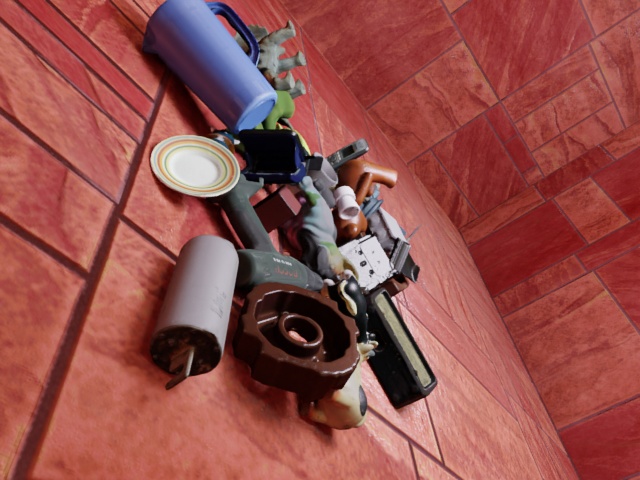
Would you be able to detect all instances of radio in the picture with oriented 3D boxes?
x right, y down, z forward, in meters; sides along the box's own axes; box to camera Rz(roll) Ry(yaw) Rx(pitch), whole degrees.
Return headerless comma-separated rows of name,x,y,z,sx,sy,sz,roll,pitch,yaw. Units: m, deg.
radio,0.143,0.215,1.085,0.229,0.073,0.131,60,19,10

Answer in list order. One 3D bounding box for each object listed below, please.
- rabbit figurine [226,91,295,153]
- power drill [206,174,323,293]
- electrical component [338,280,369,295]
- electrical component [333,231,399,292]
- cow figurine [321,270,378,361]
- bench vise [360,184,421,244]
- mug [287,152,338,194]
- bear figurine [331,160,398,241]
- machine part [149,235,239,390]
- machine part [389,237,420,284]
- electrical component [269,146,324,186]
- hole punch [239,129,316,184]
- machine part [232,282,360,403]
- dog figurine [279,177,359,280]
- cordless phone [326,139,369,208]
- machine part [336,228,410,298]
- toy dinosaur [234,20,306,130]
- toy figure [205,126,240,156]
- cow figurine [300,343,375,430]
rabbit figurine,-0.116,-0.219,1.102,0.159,0.121,0.170,-4,77,-65
power drill,-0.091,0.002,0.866,0.232,0.086,0.207,4,63,-64
electrical component,0.049,0.109,1.042,0.021,0.094,0.063,40,62,-47
electrical component,0.081,0.058,1.124,0.134,0.058,0.115,-27,78,-28
cow figurine,0.058,0.141,0.933,0.098,0.068,0.167,-157,-131,-79
bench vise,0.151,-0.069,1.471,0.241,0.129,0.223,40,25,6
mug,-0.024,-0.133,1.187,0.080,0.107,0.109,54,18,-6
bear figurine,0.085,-0.075,1.185,0.132,0.120,0.196,20,65,-31
machine part,-0.139,0.069,0.617,0.079,0.079,0.243,47,20,-26
machine part,0.194,0.051,1.239,0.138,0.039,0.084,46,57,-51
electrical component,-0.046,-0.147,1.074,0.119,0.074,0.048,4,31,-23
hole punch,-0.086,-0.133,0.960,0.115,0.142,0.092,54,36,-72
machine part,-0.031,0.131,0.717,0.179,0.056,0.179,19,29,-11
dog figurine,-0.002,-0.003,1.044,0.219,0.108,0.191,63,16,6
cordless phone,0.048,-0.159,1.294,0.088,0.184,0.147,46,20,-41
machine part,0.120,0.050,1.285,0.201,0.087,0.201,60,17,8
toy dinosaur,-0.139,-0.394,1.288,0.131,0.192,0.405,57,27,-45
toy figure,-0.179,-0.154,0.919,0.064,0.058,0.154,56,13,-20
cow figurine,0.031,0.199,0.820,0.127,0.085,0.195,40,22,-27
